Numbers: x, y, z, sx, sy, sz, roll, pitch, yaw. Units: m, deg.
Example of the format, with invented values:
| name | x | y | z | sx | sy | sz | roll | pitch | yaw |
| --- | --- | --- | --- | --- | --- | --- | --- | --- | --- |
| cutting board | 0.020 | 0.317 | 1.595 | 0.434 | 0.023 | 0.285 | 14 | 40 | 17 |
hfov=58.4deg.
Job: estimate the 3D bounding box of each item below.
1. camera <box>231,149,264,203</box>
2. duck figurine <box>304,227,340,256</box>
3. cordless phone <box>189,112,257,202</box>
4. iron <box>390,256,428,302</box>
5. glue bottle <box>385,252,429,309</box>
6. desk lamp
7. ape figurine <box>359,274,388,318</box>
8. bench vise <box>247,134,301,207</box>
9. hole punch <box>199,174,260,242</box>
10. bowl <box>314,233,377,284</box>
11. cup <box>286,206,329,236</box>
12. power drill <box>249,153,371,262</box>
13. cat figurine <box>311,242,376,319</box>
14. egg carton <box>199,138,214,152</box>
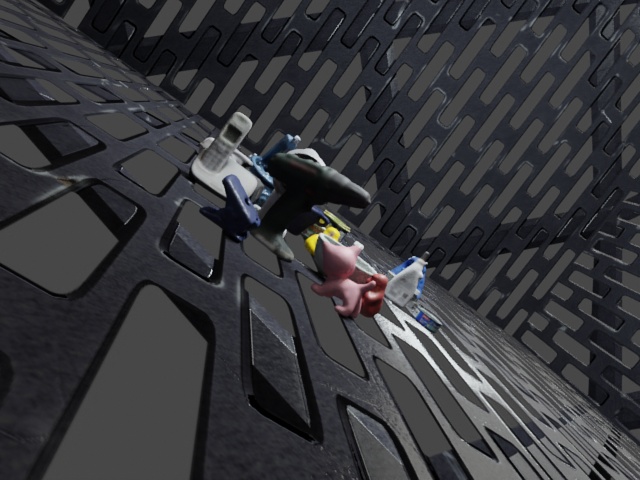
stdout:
| name | x | y | z | sx | sy | sz | roll | pitch | yaw |
| --- | --- | --- | --- | --- | --- | --- | --- | --- | --- |
| camera | -0.208 | -0.163 | 1.434 | 0.136 | 0.100 | 0.143 | 37 | 7 | 9 |
| duck figurine | 0.013 | 0.005 | 1.459 | 0.078 | 0.086 | 0.104 | 32 | 8 | -35 |
| cordless phone | -0.190 | -0.181 | 1.288 | 0.148 | 0.185 | 0.094 | 35 | 7 | -12 |
| iron | 0.292 | 0.110 | 1.908 | 0.119 | 0.141 | 0.258 | 35 | 7 | -7 |
| glue bottle | 0.253 | 0.105 | 1.612 | 0.078 | 0.173 | 0.037 | 37 | 6 | 4 |
| desk lamp | -0.072 | -0.117 | 1.320 | 0.118 | 0.213 | 0.203 | 35 | 7 | -10 |
| ape figurine | 0.104 | 0.108 | 1.177 | 0.076 | 0.092 | 0.078 | 36 | 7 | -1 |
| bench vise | -0.153 | -0.218 | 1.587 | 0.206 | 0.219 | 0.122 | 41 | 8 | 36 |
| hole punch | -0.151 | -0.059 | 1.050 | 0.101 | 0.091 | 0.108 | 36 | 7 | -2 |
| bowl | 0.046 | 0.061 | 1.287 | 0.167 | 0.074 | 0.167 | 36 | 7 | -4 |
| cup | -0.043 | -0.052 | 1.533 | 0.118 | 0.095 | 0.091 | 36 | 7 | -3 |
| power drill | -0.037 | -0.065 | 1.160 | 0.229 | 0.208 | 0.076 | 39 | 7 | 20 |
| cat figurine | 0.045 | 0.065 | 1.071 | 0.127 | 0.117 | 0.067 | 39 | 7 | 22 |
| egg carton | -0.292 | -0.245 | 1.716 | 0.150 | 0.069 | 0.107 | 39 | 7 | 22 |
